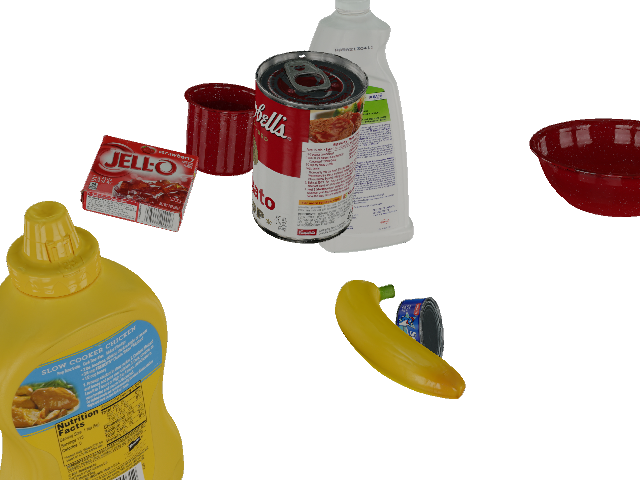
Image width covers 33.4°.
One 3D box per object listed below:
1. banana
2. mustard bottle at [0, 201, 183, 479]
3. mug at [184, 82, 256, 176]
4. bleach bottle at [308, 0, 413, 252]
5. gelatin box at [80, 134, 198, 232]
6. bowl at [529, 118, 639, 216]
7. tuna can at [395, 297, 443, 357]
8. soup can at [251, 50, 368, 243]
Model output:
[{"bbox_3d":[0.052,0.071,0.852,0.069,0.037,0.198,-5,23,-11],"label":"banana"},{"bbox_3d":[-0.119,0.065,0.519,0.096,0.192,0.058,-25,42,-30],"label":"mustard bottle"},{"bbox_3d":[-0.107,-0.129,1.218,0.093,0.081,0.117,12,27,9],"label":"mug"},{"bbox_3d":[0.039,-0.114,1.005,0.102,0.251,0.068,-10,30,-15],"label":"bleach bottle"},{"bbox_3d":[-0.160,-0.052,0.947,0.089,0.073,0.030,14,-43,-3],"label":"gelatin box"},{"bbox_3d":[0.274,-0.064,0.989,0.162,0.055,0.162,-2,24,1],"label":"bowl"},{"bbox_3d":[0.117,0.110,1.259,0.034,0.086,0.086,-5,-2,23],"label":"tuna can"},{"bbox_3d":[-0.008,-0.058,0.667,0.068,0.102,0.068,3,37,-2],"label":"soup can"}]
